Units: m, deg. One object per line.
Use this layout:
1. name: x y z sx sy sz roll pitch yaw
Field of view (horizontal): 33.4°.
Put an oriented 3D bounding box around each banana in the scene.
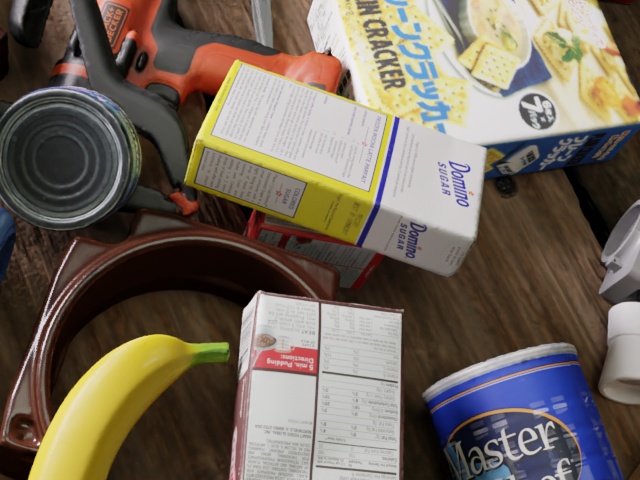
1. banana: -0.113 0.123 0.543 0.069 0.037 0.197 25 66 -1

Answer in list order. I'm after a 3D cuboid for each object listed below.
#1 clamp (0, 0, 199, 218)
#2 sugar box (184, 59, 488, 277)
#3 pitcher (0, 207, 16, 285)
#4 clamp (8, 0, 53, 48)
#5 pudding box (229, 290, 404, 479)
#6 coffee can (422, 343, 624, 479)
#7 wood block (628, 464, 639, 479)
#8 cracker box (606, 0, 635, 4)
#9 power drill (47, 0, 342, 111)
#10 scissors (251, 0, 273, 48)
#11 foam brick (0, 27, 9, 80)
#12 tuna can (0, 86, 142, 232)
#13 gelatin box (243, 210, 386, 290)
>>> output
1. clamp: -0.149 -0.070 0.666 0.120 0.039 0.171 -38 90 -1
2. sugar box: 0.013 -0.046 0.667 0.176 0.048 0.093 22 44 -4
3. pitcher: -0.300 -0.021 0.601 0.242 0.149 0.145 23 35 -8
4. clamp: -0.166 -0.236 0.748 0.164 0.036 0.210 -28 55 -4
5. pudding box: 0.000 0.089 0.589 0.090 0.039 0.113 9 66 -12
6. coffee can: 0.133 0.147 0.658 0.102 0.103 0.140 -10 70 -20
7. wood block: 0.289 0.141 0.712 0.091 0.090 0.205 43 63 7
8. cracker box: 0.182 -0.269 0.827 0.213 0.164 0.072 4 67 -13
9. power drill: -0.089 -0.092 0.731 0.187 0.057 0.184 19 71 -7
10. scissors: -0.033 -0.227 0.832 0.096 0.016 0.202 -14 71 -21
11. foam brick: -0.248 -0.113 0.701 0.051 0.053 0.078 35 63 2
12. tuna can: -0.151 -0.048 0.632 0.086 0.034 0.086 0 98 0
13. gelatin box: -0.005 0.001 0.704 0.089 0.073 0.030 10 64 -10
